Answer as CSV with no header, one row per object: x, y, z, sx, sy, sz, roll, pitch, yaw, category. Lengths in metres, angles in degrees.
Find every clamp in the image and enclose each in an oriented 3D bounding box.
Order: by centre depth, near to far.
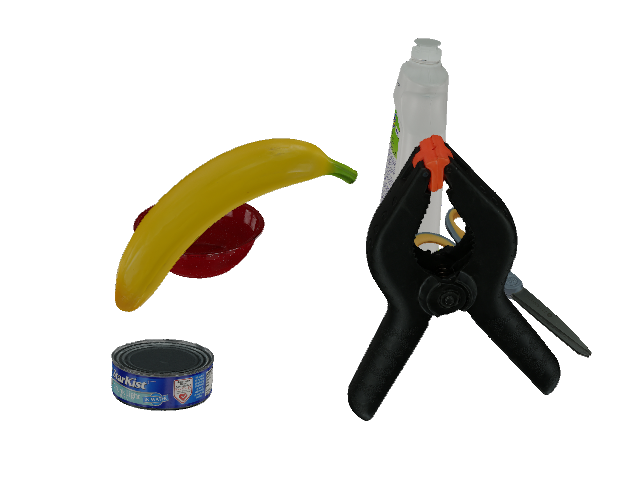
0.058,0.029,0.575,0.120,0.171,0.039,-19,28,0,clamp

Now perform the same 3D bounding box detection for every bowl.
-0.151,0.002,1.332,0.162,0.055,0.162,1,28,-1,bowl

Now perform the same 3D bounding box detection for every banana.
-0.073,-0.019,0.745,0.198,0.069,0.037,-29,21,7,banana

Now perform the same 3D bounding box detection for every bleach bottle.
0.102,-0.088,1.142,0.068,0.251,0.102,1,26,-8,bleach bottle

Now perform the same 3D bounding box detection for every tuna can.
-0.133,0.113,0.901,0.086,0.034,0.086,4,14,-1,tuna can

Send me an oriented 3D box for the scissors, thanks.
0.145,0.040,0.933,0.096,0.016,0.202,-14,44,-12,scissors
